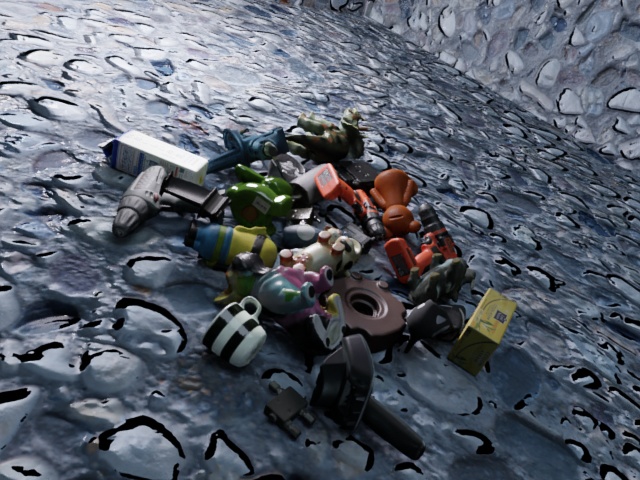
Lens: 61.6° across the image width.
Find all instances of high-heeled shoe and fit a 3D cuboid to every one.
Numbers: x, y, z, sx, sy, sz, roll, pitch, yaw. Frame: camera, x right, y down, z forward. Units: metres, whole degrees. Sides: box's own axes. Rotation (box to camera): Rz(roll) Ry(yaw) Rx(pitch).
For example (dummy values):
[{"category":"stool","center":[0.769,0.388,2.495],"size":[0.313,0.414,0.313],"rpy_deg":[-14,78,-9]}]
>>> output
[{"category":"high-heeled shoe","center":[0.241,0.136,1.048],"size":[0.086,0.145,0.249],"rpy_deg":[38,38,24]}]

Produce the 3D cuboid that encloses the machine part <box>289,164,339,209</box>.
[{"category":"machine part","center":[-0.022,-0.134,1.357],"size":[0.079,0.079,0.243],"rpy_deg":[31,35,15]}]

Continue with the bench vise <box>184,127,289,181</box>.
[{"category":"bench vise","center":[-0.203,-0.205,1.306],"size":[0.241,0.128,0.224],"rpy_deg":[-24,36,-20]}]

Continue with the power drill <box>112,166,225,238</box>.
[{"category":"power drill","center":[-0.302,-0.062,1.108],"size":[0.207,0.085,0.232],"rpy_deg":[6,36,-11]}]

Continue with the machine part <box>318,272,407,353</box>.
[{"category":"machine part","center":[0.082,0.138,1.040],"size":[0.179,0.056,0.179],"rpy_deg":[14,35,-10]}]

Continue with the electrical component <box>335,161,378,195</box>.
[{"category":"electrical component","center":[0.099,-0.169,1.493],"size":[0.134,0.058,0.115],"rpy_deg":[-10,42,-39]}]

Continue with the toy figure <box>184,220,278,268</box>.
[{"category":"toy figure","center":[-0.173,0.017,1.053],"size":[0.180,0.082,0.089],"rpy_deg":[15,44,-18]}]

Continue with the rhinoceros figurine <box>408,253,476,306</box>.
[{"category":"rhinoceros figurine","center":[0.270,0.090,1.163],"size":[0.190,0.112,0.073],"rpy_deg":[-18,19,-39]}]

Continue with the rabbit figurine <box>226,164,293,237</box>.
[{"category":"rabbit figurine","center":[-0.131,-0.092,1.196],"size":[0.159,0.121,0.170],"rpy_deg":[29,29,7]}]

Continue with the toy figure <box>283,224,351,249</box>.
[{"category":"toy figure","center":[-0.002,-0.002,1.173],"size":[0.155,0.064,0.058],"rpy_deg":[3,-1,0]}]

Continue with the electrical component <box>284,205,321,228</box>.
[{"category":"electrical component","center":[-0.040,-0.041,1.247],"size":[0.078,0.045,0.102],"rpy_deg":[-8,30,8]}]

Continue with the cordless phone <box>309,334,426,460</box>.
[{"category":"cordless phone","center":[0.085,0.244,0.802],"size":[0.184,0.146,0.089],"rpy_deg":[33,43,23]}]

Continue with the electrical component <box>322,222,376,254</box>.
[{"category":"electrical component","center":[0.060,-0.006,1.245],"size":[0.119,0.047,0.075],"rpy_deg":[36,35,19]}]

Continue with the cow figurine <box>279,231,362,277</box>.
[{"category":"cow figurine","center":[0.008,0.050,1.087],"size":[0.195,0.127,0.086],"rpy_deg":[-27,54,-32]}]

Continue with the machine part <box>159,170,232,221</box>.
[{"category":"machine part","center":[-0.251,-0.086,1.066],"size":[0.139,0.039,0.084],"rpy_deg":[26,46,3]}]

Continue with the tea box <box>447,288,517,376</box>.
[{"category":"tea box","center":[0.328,0.180,1.077],"size":[0.068,0.098,0.169],"rpy_deg":[31,36,16]}]

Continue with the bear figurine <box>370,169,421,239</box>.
[{"category":"bear figurine","center":[0.204,-0.082,1.393],"size":[0.131,0.120,0.196],"rpy_deg":[45,32,-59]}]

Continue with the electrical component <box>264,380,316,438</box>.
[{"category":"electrical component","center":[-0.054,0.257,0.823],"size":[0.094,0.021,0.063],"rpy_deg":[38,37,24]}]

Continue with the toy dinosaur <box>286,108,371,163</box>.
[{"category":"toy dinosaur","center":[0.024,-0.275,1.521],"size":[0.192,0.131,0.405],"rpy_deg":[22,29,9]}]

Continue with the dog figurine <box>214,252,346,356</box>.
[{"category":"dog figurine","center":[-0.078,0.112,0.957],"size":[0.219,0.191,0.108],"rpy_deg":[-2,24,32]}]
